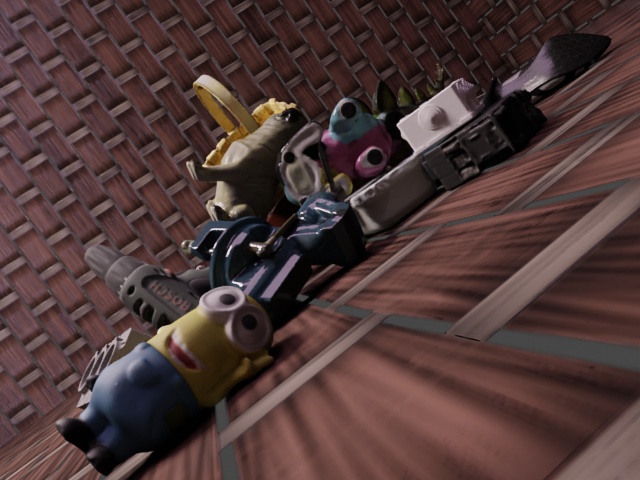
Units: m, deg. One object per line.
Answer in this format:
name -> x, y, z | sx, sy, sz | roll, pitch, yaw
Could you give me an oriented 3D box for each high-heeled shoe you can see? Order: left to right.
high-heeled shoe -> 0.382, -0.266, 0.949 | 0.249, 0.086, 0.145 | -18, -27, 0

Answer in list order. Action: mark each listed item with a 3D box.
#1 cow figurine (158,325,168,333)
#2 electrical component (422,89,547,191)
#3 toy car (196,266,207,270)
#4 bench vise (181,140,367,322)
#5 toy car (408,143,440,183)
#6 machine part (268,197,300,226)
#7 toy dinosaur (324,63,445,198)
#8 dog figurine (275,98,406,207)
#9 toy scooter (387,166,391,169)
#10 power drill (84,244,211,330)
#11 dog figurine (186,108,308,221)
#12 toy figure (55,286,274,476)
cow figurine -> -0.164, 0.138, 0.607 | 0.098, 0.068, 0.167 | -28, 7, 21
electrical component -> 0.193, -0.118, 0.659 | 0.134, 0.058, 0.115 | -31, 4, 46
toy car -> -0.224, 0.106, 1.052 | 0.073, 0.056, 0.201 | -34, -27, -5
bench vise -> -0.073, 0.003, 0.663 | 0.241, 0.128, 0.223 | 6, 59, 37
toy car -> 0.194, -0.158, 0.796 | 0.162, 0.103, 0.109 | -39, 6, -24
machine part -> -0.031, -0.046, 1.070 | 0.201, 0.087, 0.201 | -59, -6, 19
toy dinosaur -> 0.135, -0.190, 0.988 | 0.471, 0.198, 0.105 | -41, 9, -37
dog figurine -> 0.043, -0.127, 0.797 | 0.191, 0.108, 0.219 | -34, -1, 16
toy scooter -> 0.144, -0.145, 1.275 | 0.184, 0.075, 0.135 | -38, 2, 21
power drill -> -0.192, 0.048, 0.788 | 0.207, 0.232, 0.086 | -26, -33, -53
dog figurine -> -0.080, -0.088, 0.799 | 0.191, 0.172, 0.121 | -25, 24, -13
toy figure -> -0.117, 0.107, 0.440 | 0.180, 0.082, 0.089 | -40, 7, -28
